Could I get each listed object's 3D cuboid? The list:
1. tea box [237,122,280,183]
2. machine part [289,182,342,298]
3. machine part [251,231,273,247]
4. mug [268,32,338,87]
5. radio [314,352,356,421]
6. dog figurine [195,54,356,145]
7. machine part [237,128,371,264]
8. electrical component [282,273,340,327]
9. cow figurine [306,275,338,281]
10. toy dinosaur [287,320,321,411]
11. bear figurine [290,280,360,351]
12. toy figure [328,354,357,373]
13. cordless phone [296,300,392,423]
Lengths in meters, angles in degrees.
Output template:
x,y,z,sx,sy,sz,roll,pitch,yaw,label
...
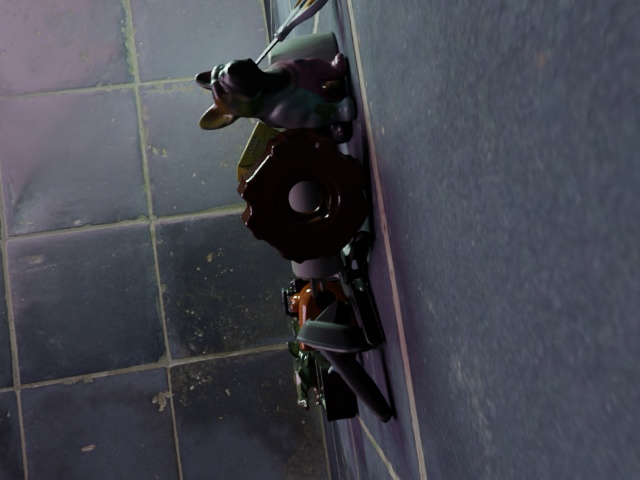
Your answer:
x,y,z,sx,sy,sz,roll,pitch,yaw,label
-0.115,-0.158,1.061,0.169,0.068,0.098,150,144,-80,tea box
-0.012,-0.033,0.792,0.079,0.079,0.243,-115,18,-74,machine part
-0.056,-0.094,1.030,0.201,0.087,0.201,-63,8,12,machine part
-0.029,-0.276,0.861,0.109,0.107,0.081,93,169,-56,mug
0.034,0.348,1.304,0.229,0.073,0.131,124,139,-85,radio
-0.066,-0.198,0.782,0.191,0.219,0.108,109,156,-78,dog figurine
-0.019,-0.056,0.713,0.056,0.179,0.179,-124,27,-70,machine part
-0.015,0.125,1.172,0.058,0.134,0.114,-125,30,-79,electrical component
-0.002,-0.005,1.041,0.068,0.098,0.167,-89,-7,-77,cow figurine
-0.019,0.310,1.543,0.471,0.105,0.198,-78,-22,-67,toy dinosaur
0.003,0.140,1.035,0.196,0.120,0.132,121,139,-77,bear figurine
0.043,0.205,1.062,0.155,0.058,0.064,-99,26,-52,toy figure
0.057,0.188,0.821,0.184,0.089,0.146,52,-176,17,cordless phone
